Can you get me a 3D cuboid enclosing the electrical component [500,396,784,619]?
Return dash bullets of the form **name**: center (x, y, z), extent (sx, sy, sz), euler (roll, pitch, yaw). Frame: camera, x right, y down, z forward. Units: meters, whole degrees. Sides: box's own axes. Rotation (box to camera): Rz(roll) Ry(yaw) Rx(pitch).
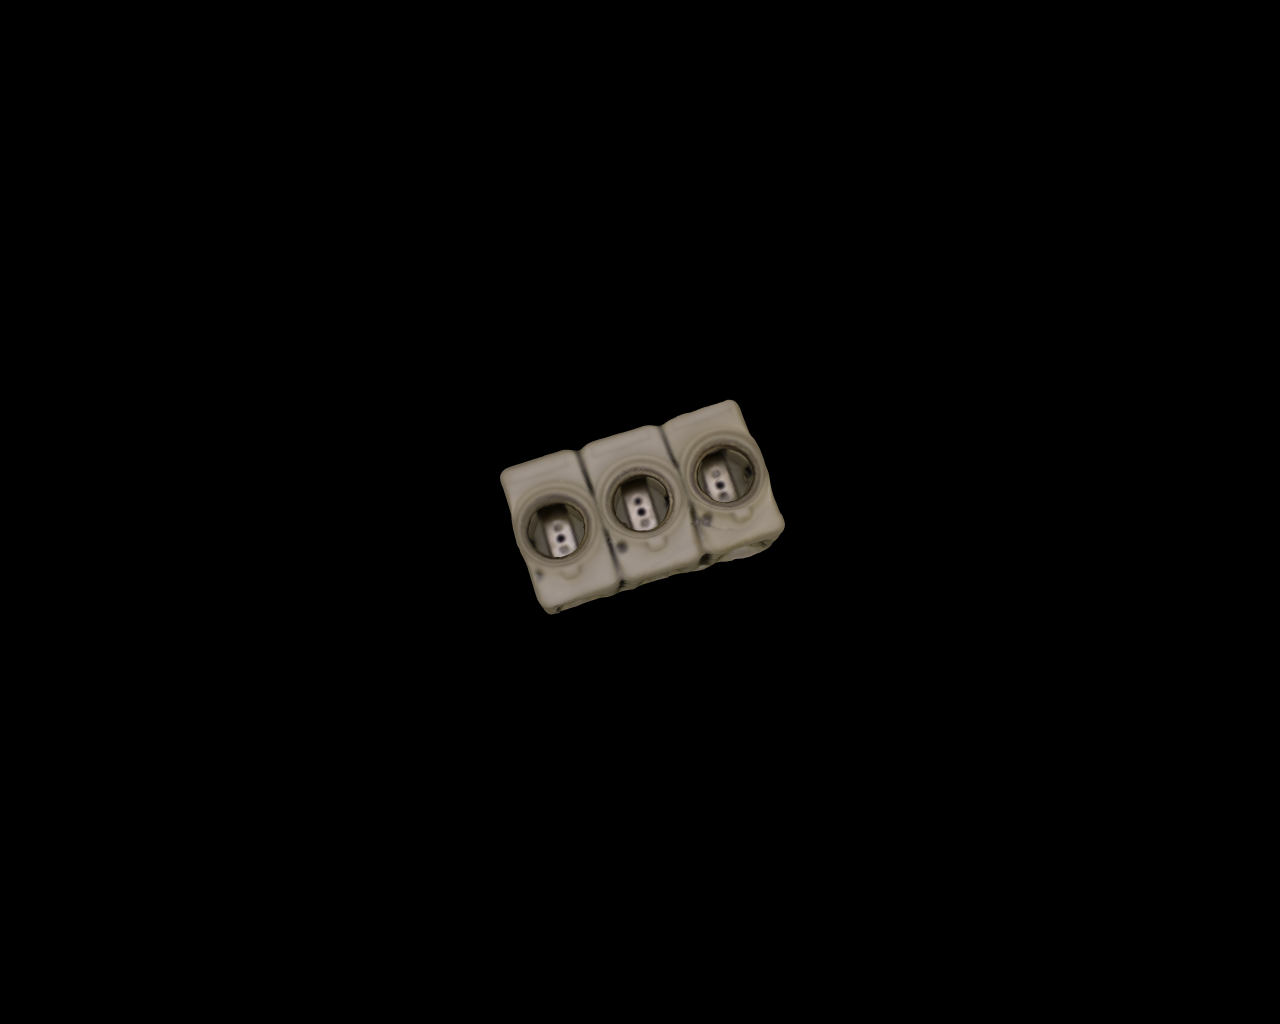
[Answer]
- **electrical component**: center (0.001, -0.003, 0.650), extent (0.150, 0.089, 0.061), euler (-18, -11, -4)
